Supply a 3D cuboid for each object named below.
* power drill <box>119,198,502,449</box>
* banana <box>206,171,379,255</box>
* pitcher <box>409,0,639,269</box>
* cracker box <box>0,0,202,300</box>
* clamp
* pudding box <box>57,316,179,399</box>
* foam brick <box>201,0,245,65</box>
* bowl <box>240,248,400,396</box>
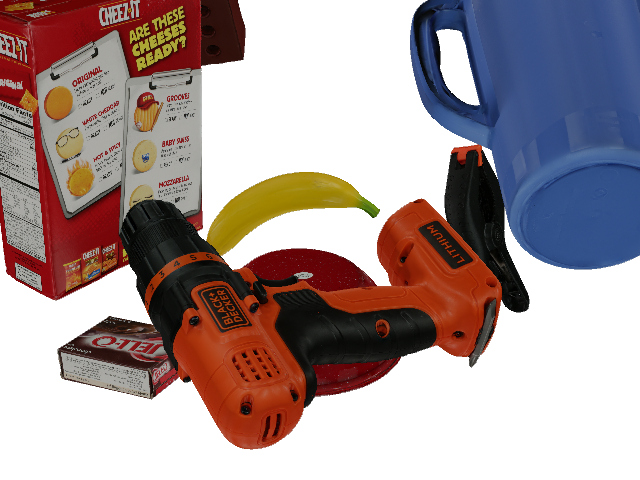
[{"bbox_3d":[-0.007,0.027,0.613,0.187,0.057,0.185,-12,44,-25],"label":"power drill"},{"bbox_3d":[-0.043,-0.029,1.060,0.198,0.069,0.037,-13,20,27],"label":"banana"},{"bbox_3d":[0.160,-0.100,0.742,0.149,0.243,0.144,-32,-53,30],"label":"pitcher"},{"bbox_3d":[-0.168,-0.085,0.815,0.072,0.214,0.163,21,33,32],"label":"cracker box"},{"bbox_3d":[0.138,0.005,0.940,0.039,0.171,0.120,-10,15,31],"label":"clamp"},{"bbox_3d":[-0.193,0.117,1.078,0.114,0.039,0.089,6,20,24],"label":"pudding box"},{"bbox_3d":[-0.100,-0.203,0.956,0.053,0.051,0.078,-7,-42,6],"label":"foam brick"},{"bbox_3d":[-0.014,0.051,0.811,0.162,0.055,0.162,2,27,-1],"label":"bowl"}]
